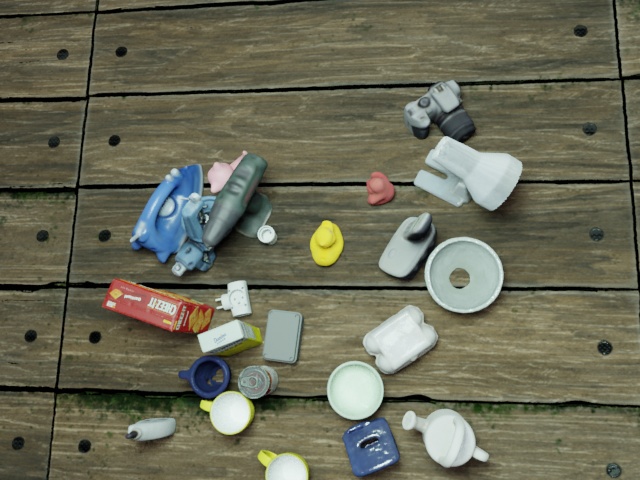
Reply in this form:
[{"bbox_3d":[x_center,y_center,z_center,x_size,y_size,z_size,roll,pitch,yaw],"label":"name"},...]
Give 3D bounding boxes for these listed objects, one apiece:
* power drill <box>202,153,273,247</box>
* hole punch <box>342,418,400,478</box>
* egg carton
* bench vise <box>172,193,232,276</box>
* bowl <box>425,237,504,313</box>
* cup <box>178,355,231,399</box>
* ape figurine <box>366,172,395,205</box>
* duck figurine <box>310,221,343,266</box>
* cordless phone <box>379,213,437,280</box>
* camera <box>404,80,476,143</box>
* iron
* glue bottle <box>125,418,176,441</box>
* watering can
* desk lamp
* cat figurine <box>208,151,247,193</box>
[{"bbox_3d":[-0.176,-0.072,1.287,0.075,0.208,0.230,21,82,11],"label":"power drill"},{"bbox_3d":[0.105,0.436,1.211,0.108,0.091,0.101,-23,77,2],"label":"hole punch"},{"bbox_3d":[0.177,0.220,1.256,0.150,0.069,0.107,-36,77,-1],"label":"egg carton"},{"bbox_3d":[-0.264,-0.015,1.281,0.121,0.220,0.207,11,80,10],"label":"bench vise"},{"bbox_3d":[0.314,0.080,1.264,0.167,0.075,0.167,-1,79,7],"label":"bowl"},{"bbox_3d":[-0.248,0.304,1.280,0.117,0.095,0.092,1,79,7],"label":"cup"},{"bbox_3d":[0.134,-0.121,1.317,0.076,0.092,0.078,27,83,12],"label":"ape figurine"},{"bbox_3d":[0.012,0.005,1.311,0.077,0.086,0.104,9,80,9],"label":"duck figurine"},{"bbox_3d":[0.192,0.009,1.237,0.094,0.185,0.148,29,84,12],"label":"cordless phone"},{"bbox_3d":[0.285,-0.285,1.326,0.143,0.101,0.136,-33,77,0],"label":"camera"},{"bbox_3d":[-0.362,-0.085,1.347,0.118,0.141,0.258,23,83,11],"label":"iron"},{"bbox_3d":[-0.376,0.412,1.234,0.078,0.173,0.037,-3,78,7],"label":"glue bottle"},{"bbox_3d":[0.251,0.399,1.147,0.172,0.194,0.101,2,79,8],"label":"watering can"},{"bbox_3d":[0.313,-0.142,1.237,0.203,0.214,0.118,27,83,12],"label":"desk lamp"},{"bbox_3d":[-0.213,-0.163,1.356,0.128,0.118,0.067,-42,77,-2],"label":"cat figurine"}]
